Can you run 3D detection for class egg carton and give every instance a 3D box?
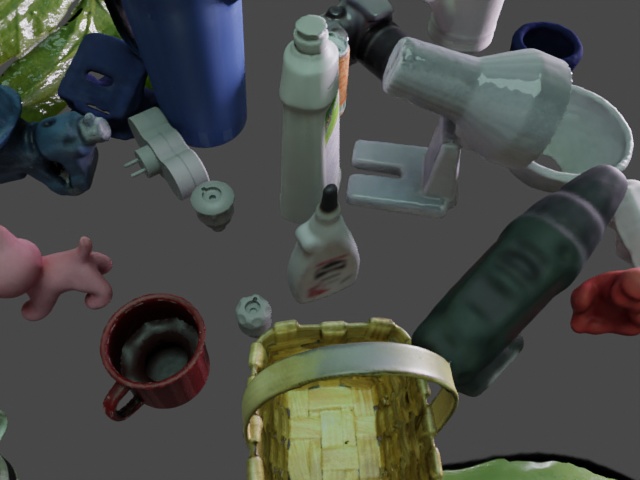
[{"bbox_3d":[0.388,-0.004,0.649,0.107,0.069,0.150,-4,57,-5],"label":"egg carton"}]

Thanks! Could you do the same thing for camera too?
[{"bbox_3d":[0.067,-0.275,0.797,0.143,0.101,0.136,-33,63,-21],"label":"camera"}]

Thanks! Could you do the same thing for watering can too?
[{"bbox_3d":[0.215,-0.369,0.808,0.100,0.194,0.173,27,60,15],"label":"watering can"}]

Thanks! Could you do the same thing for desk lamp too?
[{"bbox_3d":[0.139,-0.121,0.629,0.203,0.213,0.118,7,57,3],"label":"desk lamp"}]

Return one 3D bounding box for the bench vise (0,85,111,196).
[{"bbox_3d":[-0.347,-0.145,0.623,0.207,0.220,0.121,-17,59,-12],"label":"bench vise"}]

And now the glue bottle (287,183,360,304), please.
[{"bbox_3d":[0.005,0.002,0.568,0.078,0.173,0.037,-24,60,-16],"label":"glue bottle"}]

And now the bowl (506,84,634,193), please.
[{"bbox_3d":[0.291,-0.116,0.715,0.167,0.075,0.167,1,57,-1],"label":"bowl"}]

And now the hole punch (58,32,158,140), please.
[{"bbox_3d":[-0.272,-0.198,0.738,0.108,0.091,0.101,22,58,12],"label":"hole punch"}]

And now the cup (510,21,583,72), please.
[{"bbox_3d":[0.288,-0.224,0.775,0.091,0.095,0.118,35,62,19],"label":"cup"}]

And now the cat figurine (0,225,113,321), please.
[{"bbox_3d":[-0.285,0.027,0.573,0.128,0.118,0.067,-14,58,-11],"label":"cat figurine"}]

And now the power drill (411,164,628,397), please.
[{"bbox_3d":[0.167,0.054,0.518,0.230,0.208,0.075,-39,65,-24],"label":"power drill"}]

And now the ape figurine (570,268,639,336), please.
[{"bbox_3d":[0.309,0.059,0.590,0.077,0.092,0.076,39,63,21],"label":"ape figurine"}]
